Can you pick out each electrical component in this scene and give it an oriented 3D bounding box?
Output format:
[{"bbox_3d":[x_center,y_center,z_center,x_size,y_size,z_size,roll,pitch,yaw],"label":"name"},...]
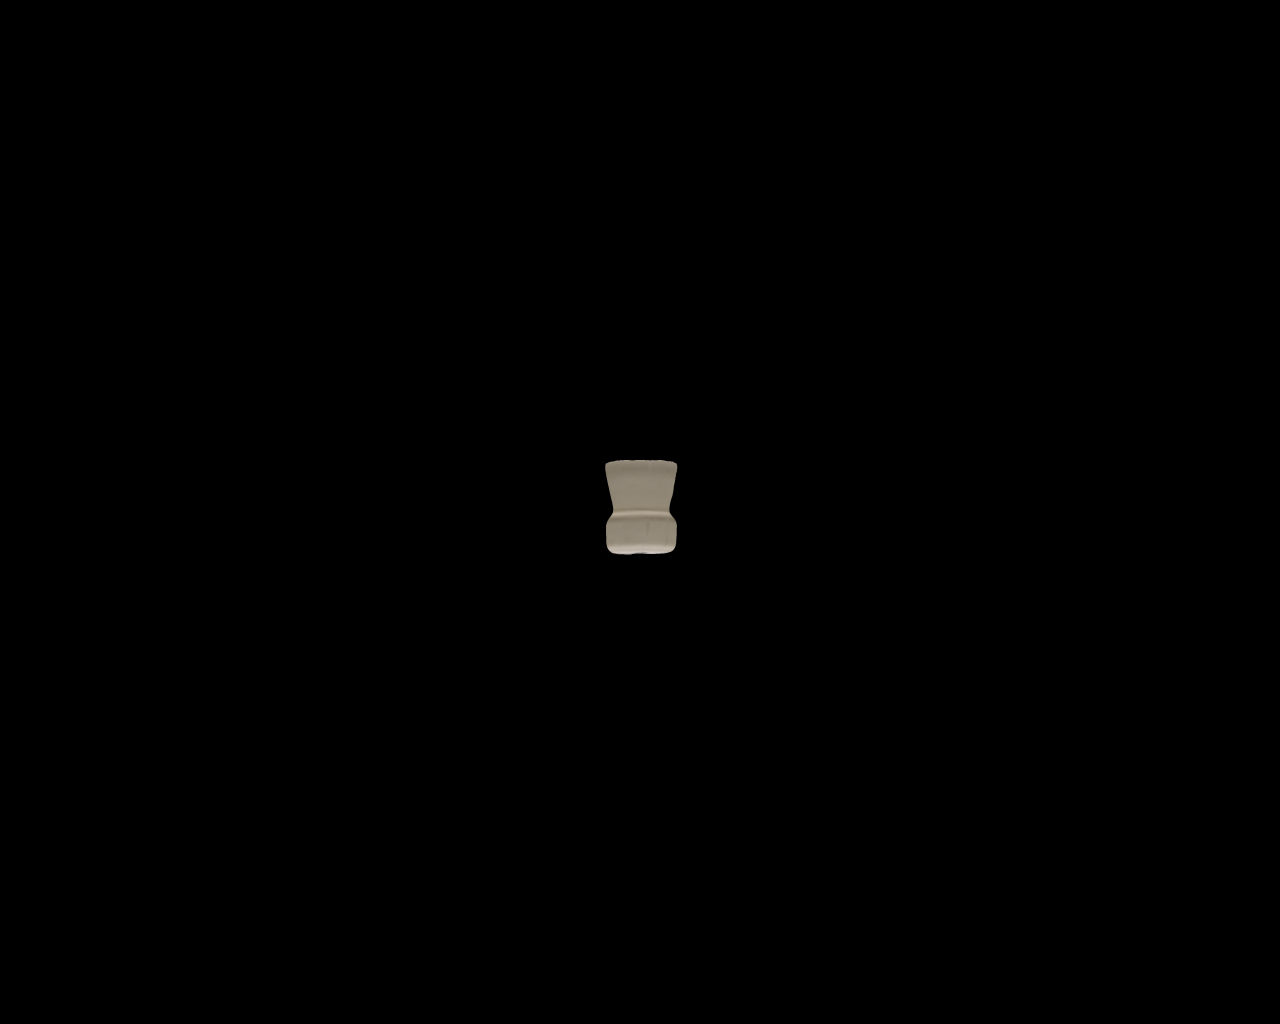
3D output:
[{"bbox_3d":[0.001,-0.003,0.650,0.045,0.055,0.045,0,-4,0],"label":"electrical component"}]
